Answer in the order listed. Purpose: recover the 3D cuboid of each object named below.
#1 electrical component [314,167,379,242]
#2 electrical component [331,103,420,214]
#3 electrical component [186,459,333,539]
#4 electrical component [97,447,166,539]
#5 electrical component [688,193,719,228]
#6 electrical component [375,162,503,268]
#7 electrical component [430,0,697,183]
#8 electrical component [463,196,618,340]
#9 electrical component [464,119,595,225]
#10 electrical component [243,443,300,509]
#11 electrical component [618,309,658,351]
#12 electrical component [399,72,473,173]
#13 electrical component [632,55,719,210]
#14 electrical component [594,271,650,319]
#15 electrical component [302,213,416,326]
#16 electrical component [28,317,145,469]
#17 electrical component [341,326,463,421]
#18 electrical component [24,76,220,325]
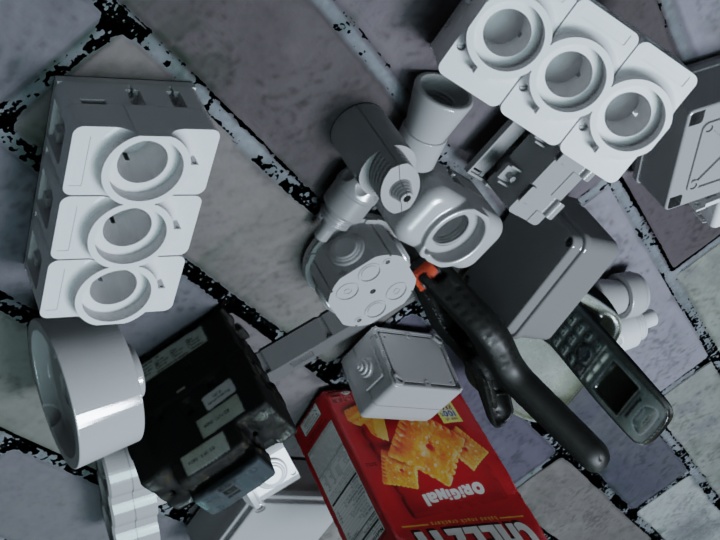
[{"bbox_3d":[-0.013,-0.046,0.790,0.035,0.035,0.061,14,125,-41],"label":"electrical component"},{"bbox_3d":[0.015,-0.074,0.741,0.043,0.081,0.043,-18,139,-16],"label":"electrical component"},{"bbox_3d":[-0.089,0.231,1.011,0.109,0.056,0.108,12,124,-40],"label":"electrical component"},{"bbox_3d":[-0.179,0.181,0.906,0.074,0.052,0.138,-14,137,-21],"label":"electrical component"},{"bbox_3d":[0.331,-0.076,0.972,0.081,0.042,0.063,-20,143,-13],"label":"electrical component"},{"bbox_3d":[0.061,-0.042,0.820,0.095,0.059,0.053,24,116,-45],"label":"electrical component"},{"bbox_3d":[0.135,-0.136,0.715,0.150,0.061,0.089,30,113,-16],"label":"electrical component"},{"bbox_3d":[0.149,-0.004,0.901,0.057,0.078,0.113,8,127,-41],"label":"electrical component"},{"bbox_3d":[0.150,-0.098,0.815,0.079,0.063,0.121,23,117,-45],"label":"electrical component"},{"bbox_3d":[-0.091,0.158,0.918,0.051,0.080,0.080,-30,141,-10],"label":"electrical component"},{"bbox_3d":[0.265,0.056,1.065,0.062,0.043,0.043,-18,139,-18],"label":"electrical component"},{"bbox_3d":[0.048,-0.102,0.765,0.044,0.044,0.065,-3,138,-30],"label":"electrical component"},{"bbox_3d":[0.291,-0.117,0.890,0.109,0.056,0.108,-18,139,-15],"label":"electrical component"},{"bbox_3d":[0.239,0.026,1.016,0.055,0.045,0.045,-9,135,-26],"label":"electrical component"},{"bbox_3d":[0.000,0.000,0.832,0.080,0.051,0.080,-17,138,-16],"label":"electrical component"},{"bbox_3d":[-0.186,0.078,0.755,0.060,0.108,0.108,-16,138,-27],"label":"electrical component"},{"bbox_3d":[0.029,0.092,0.934,0.096,0.061,0.061,10,136,-39],"label":"electrical component"},{"bbox_3d":[-0.154,-0.041,0.683,0.089,0.061,0.150,-3,133,-30],"label":"electrical component"}]
